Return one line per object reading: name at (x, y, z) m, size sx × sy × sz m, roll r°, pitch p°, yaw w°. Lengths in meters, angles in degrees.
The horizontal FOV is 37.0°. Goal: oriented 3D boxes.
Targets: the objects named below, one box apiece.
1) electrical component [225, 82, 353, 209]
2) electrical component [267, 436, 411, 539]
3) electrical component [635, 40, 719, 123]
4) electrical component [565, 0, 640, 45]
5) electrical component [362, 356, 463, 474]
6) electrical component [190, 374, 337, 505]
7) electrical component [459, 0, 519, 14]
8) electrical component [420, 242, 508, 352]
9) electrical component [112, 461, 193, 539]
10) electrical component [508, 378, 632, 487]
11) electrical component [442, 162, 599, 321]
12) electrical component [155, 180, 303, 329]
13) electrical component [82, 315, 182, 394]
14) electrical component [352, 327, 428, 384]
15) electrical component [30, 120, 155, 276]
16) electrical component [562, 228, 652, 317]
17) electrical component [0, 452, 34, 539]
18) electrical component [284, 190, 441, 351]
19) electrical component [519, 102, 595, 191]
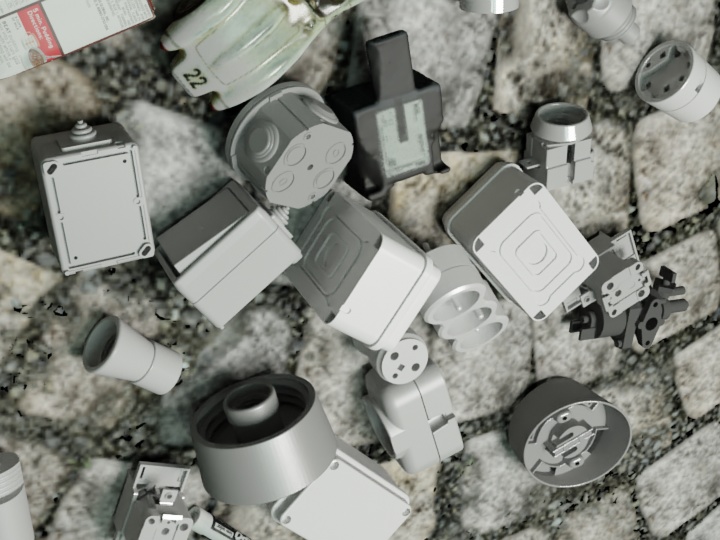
electrical component at (-0.049, -0.086, 0.748) m, size 0.080 × 0.051 × 0.080 m, roll -30°, pitch 148°, yaw -22°
electrical component at (-0.021, 0.190, 0.905) m, size 0.078 × 0.057 × 0.113 m, roll -49°, pitch 125°, yaw 3°
electrical component at (0.261, -0.152, 0.878) m, size 0.047 × 0.055 × 0.055 m, roll 23°, pitch 102°, yaw -36°
electrical component at (0.191, -0.197, 0.828) m, size 0.062 × 0.043 × 0.043 m, roll 29°, pitch 99°, yaw -35°
electrical component at (0.042, 0.120, 0.904) m, size 0.059 × 0.053 × 0.095 m, roll -26°, pitch 122°, yaw -13°
electrical component at (-0.077, 0.120, 0.817) m, size 0.108 × 0.108 × 0.060 m, roll -22°, pitch 116°, yaw -15°
electrical component at (0.092, -0.227, 0.764) m, size 0.043 × 0.043 × 0.081 m, roll -13°, pitch 119°, yaw -20°
electrical component at (0.070, 0.011, 0.853) m, size 0.052 × 0.073 × 0.138 m, roll -31°, pitch 155°, yaw 7°
electrical component at (-0.160, 0.193, 0.835) m, size 0.042 × 0.064 × 0.081 m, roll 11°, pitch 109°, yaw -29°
electrical component at (0.189, 0.150, 0.983) m, size 0.099 × 0.064 × 0.099 m, roll -11°, pitch 118°, yaw -21°
electrical component at (0.130, -0.024, 0.874) m, size 0.078 × 0.057 × 0.113 m, roll -45°, pitch 124°, yaw 0°
electrical component at (-0.092, -0.019, 0.766) m, size 0.096 × 0.061 × 0.061 m, roll -42°, pitch 125°, yaw -2°
electrical component at (-0.163, 0.065, 0.786) m, size 0.065 × 0.044 × 0.044 m, roll 31°, pitch 98°, yaw -39°
electrical component at (0.024, 0.061, 0.865) m, size 0.045 × 0.055 × 0.045 m, roll -11°, pitch 118°, yaw -21°
electrical component at (-0.177, -0.055, 0.707) m, size 0.062 × 0.061 × 0.096 m, roll -14°, pitch 119°, yaw -19°
electrical component at (0.212, 0.005, 0.925) m, size 0.081 × 0.064 × 0.042 m, roll -32°, pitch 124°, yaw -10°
electrical component at (-0.266, 0.167, 0.783) m, size 0.043 × 0.043 × 0.081 m, roll -12°, pitch 118°, yaw -21°
electrical component at (0.000, 0.000, 0.789) m, size 0.057 × 0.113 × 0.078 m, roll 28°, pitch 100°, yaw -31°
electrical component at (0.160, -0.100, 0.859) m, size 0.066 × 0.048 × 0.055 m, roll -16°, pitch 128°, yaw -18°
